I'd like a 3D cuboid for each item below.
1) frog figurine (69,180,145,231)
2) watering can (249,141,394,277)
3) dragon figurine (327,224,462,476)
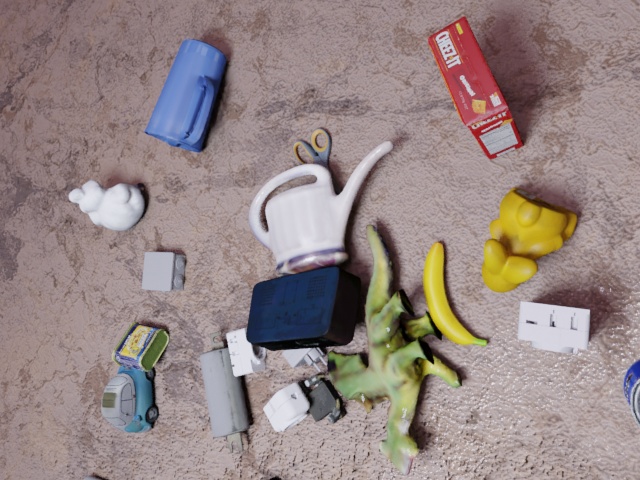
[{"bbox_3d":[-0.509,-0.088,1.242,0.136,0.159,0.124,-26,74,23],"label":"frog figurine"},{"bbox_3d":[0.003,-0.050,1.001,0.345,0.104,0.227,-18,76,29],"label":"watering can"},{"bbox_3d":[0.097,0.199,0.931,0.239,0.121,0.418,-38,58,26],"label":"dragon figurine"}]
